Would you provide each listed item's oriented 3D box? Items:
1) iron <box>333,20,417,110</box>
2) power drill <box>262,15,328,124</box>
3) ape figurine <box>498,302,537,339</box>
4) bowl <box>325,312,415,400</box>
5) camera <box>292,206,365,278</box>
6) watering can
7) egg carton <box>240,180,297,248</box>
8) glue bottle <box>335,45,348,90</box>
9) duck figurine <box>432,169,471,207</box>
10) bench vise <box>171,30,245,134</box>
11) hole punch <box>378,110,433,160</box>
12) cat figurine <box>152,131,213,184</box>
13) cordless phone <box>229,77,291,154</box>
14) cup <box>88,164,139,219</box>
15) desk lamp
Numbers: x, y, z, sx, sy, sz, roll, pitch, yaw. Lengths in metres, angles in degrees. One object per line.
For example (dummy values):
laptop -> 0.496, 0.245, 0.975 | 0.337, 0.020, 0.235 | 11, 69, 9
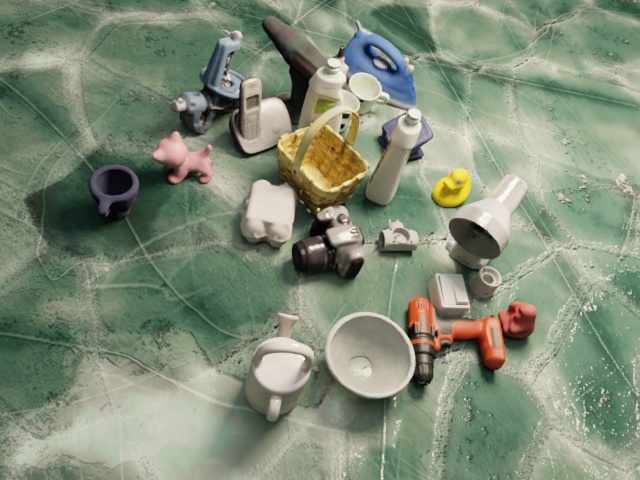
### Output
iron -> 0.169, -0.461, 1.506 | 0.258, 0.141, 0.119 | 36, 55, 12
power drill -> -0.058, -0.388, 1.356 | 0.229, 0.208, 0.076 | 36, 55, 12
ape figurine -> 0.409, 0.158, 1.166 | 0.076, 0.092, 0.078 | 38, 55, 13
bowl -> 0.085, 0.221, 1.050 | 0.167, 0.075, 0.167 | 7, 54, -10
camera -> 0.011, 0.004, 1.167 | 0.137, 0.101, 0.143 | -12, 59, -21
watering can -> -0.067, 0.205, 0.948 | 0.101, 0.194, 0.172 | -8, 58, -19
egg carton -> -0.107, -0.058, 1.199 | 0.107, 0.069, 0.150 | 10, 54, -7
glue bottle -> 0.038, -0.407, 1.415 | 0.078, 0.173, 0.037 | -30, 67, -30
duck figurine -> 0.321, -0.134, 1.351 | 0.105, 0.086, 0.077 | -26, 65, -28
bench vise -> -0.229, -0.347, 1.276 | 0.121, 0.219, 0.208 | 29, 54, 7
hole punch -> 0.209, -0.254, 1.403 | 0.101, 0.091, 0.108 | -18, 62, -24
cat figurine -> -0.289, -0.178, 1.206 | 0.128, 0.118, 0.067 | -6, 58, -18
cordless phone -> -0.128, -0.293, 1.286 | 0.148, 0.185, 0.094 | -31, 68, -30
cup -> -0.403, -0.075, 1.120 | 0.092, 0.095, 0.118 | 11, 54, -6
desk lamp -> 0.346, -0.031, 1.206 | 0.117, 0.213, 0.204 | 37, 55, 12
